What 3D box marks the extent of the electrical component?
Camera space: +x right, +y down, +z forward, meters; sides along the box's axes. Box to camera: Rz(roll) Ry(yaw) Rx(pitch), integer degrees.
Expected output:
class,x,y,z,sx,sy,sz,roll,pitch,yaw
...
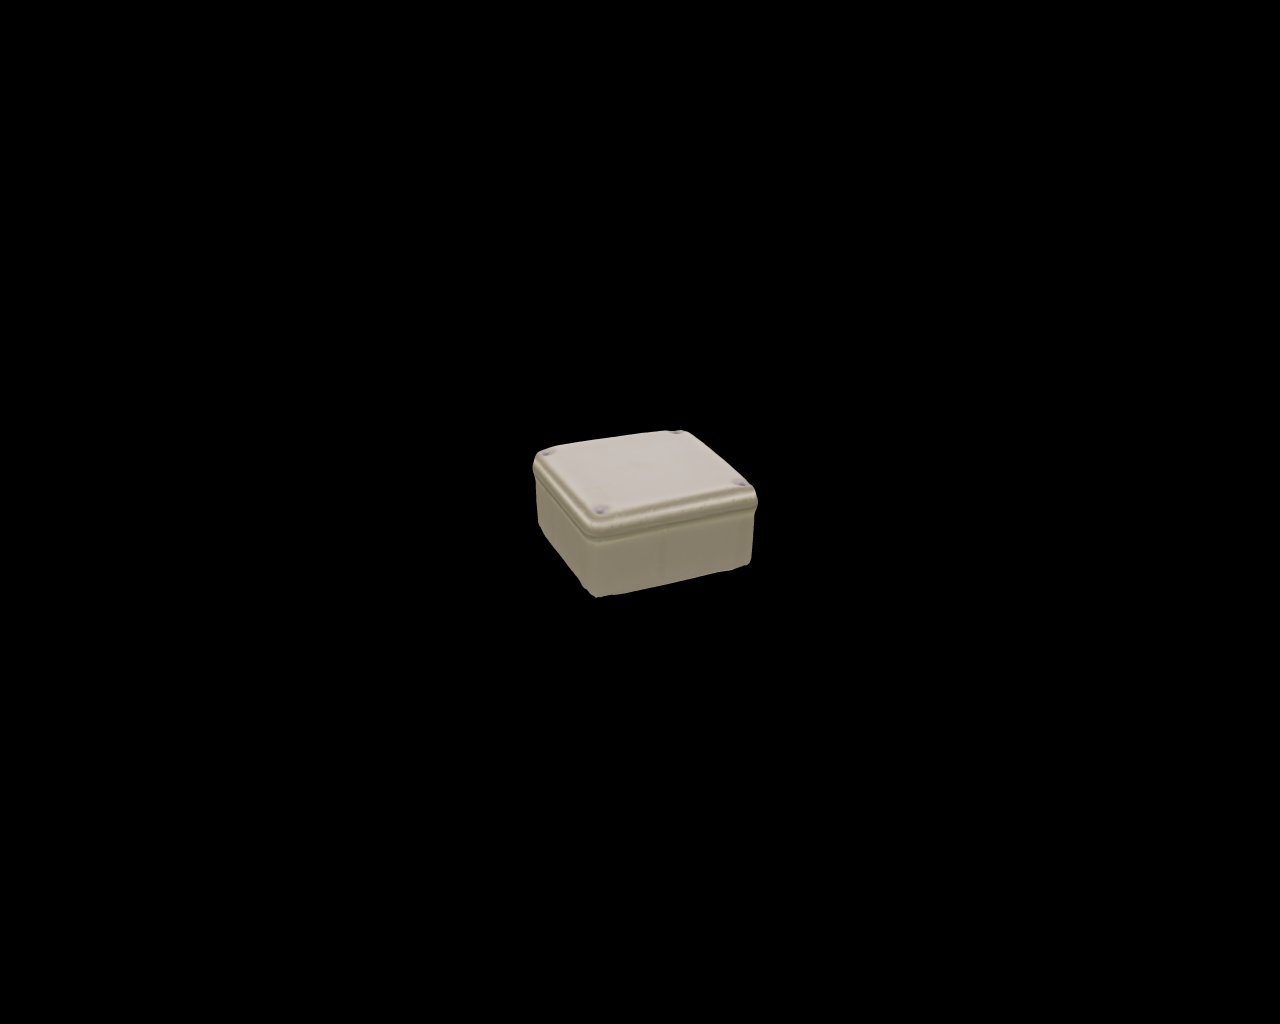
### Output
class,x,y,z,sx,sy,sz,roll,pitch,yaw
electrical component,0.001,-0.003,0.650,0.109,0.056,0.109,-10,28,-20
